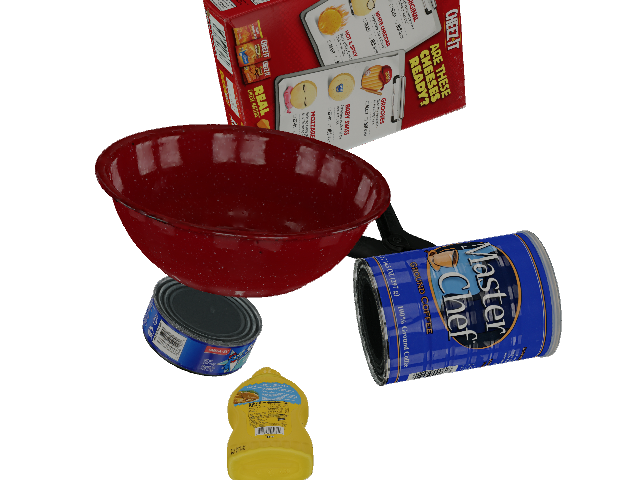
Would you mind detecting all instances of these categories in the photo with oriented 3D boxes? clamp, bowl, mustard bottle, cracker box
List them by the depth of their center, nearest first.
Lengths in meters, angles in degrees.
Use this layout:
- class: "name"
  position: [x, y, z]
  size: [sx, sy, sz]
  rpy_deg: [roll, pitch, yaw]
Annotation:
- class: "bowl"
  position: [-0.044, -0.013, 0.593]
  size: [0.162, 0.055, 0.162]
  rpy_deg: [6, 24, -3]
- class: "cracker box"
  position: [0.016, -0.165, 0.935]
  size: [0.213, 0.164, 0.072]
  rpy_deg: [-22, 40, -15]
- class: "clamp"
  position: [0.074, 0.013, 1.243]
  size: [0.164, 0.036, 0.210]
  rpy_deg: [-21, 51, -38]
- class: "mustard bottle"
  position: [-0.061, 0.208, 1.255]
  size: [0.096, 0.058, 0.191]
  rpy_deg: [-3, 27, -3]

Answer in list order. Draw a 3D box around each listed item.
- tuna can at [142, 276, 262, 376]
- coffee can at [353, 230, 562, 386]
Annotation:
- class: "tuna can"
  position: [-0.090, 0.063, 0.804]
  size: [0.086, 0.034, 0.086]
  rpy_deg: [20, 26, -10]
- class: "coffee can"
  position: [0.106, 0.053, 0.846]
  size: [0.140, 0.103, 0.103]
  rpy_deg: [-9, 1, -8]
